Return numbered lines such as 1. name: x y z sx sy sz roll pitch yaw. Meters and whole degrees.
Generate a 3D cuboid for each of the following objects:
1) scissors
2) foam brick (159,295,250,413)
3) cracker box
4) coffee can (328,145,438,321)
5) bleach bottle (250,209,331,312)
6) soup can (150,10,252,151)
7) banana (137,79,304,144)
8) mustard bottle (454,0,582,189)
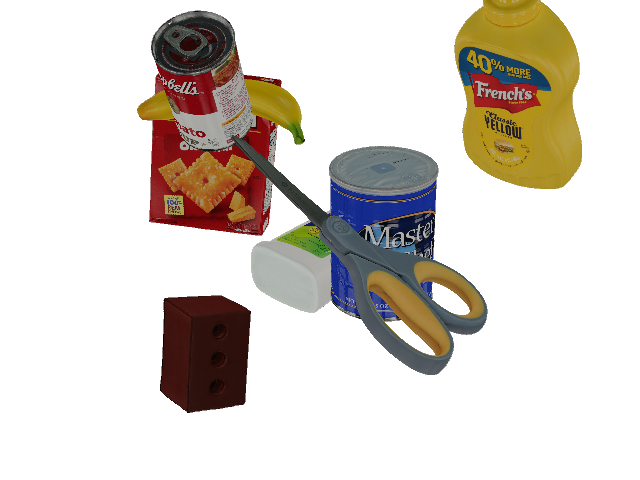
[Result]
1. scissors: 0.029 -0.001 0.658 0.096 0.202 0.016 -7 -40 -37
2. foam brick: -0.090 0.086 0.828 0.052 0.078 0.051 -3 13 -32
3. cracker box: -0.147 -0.121 1.472 0.164 0.214 0.072 8 22 5
4. coffee can: 0.060 -0.008 1.031 0.103 0.140 0.103 -1 27 0
5. bleach bottle: 0.038 -0.007 1.252 0.103 0.068 0.250 24 40 32
6. soup can: -0.096 -0.131 0.887 0.068 0.068 0.102 0 -33 7
7. banana: -0.101 -0.149 1.163 0.198 0.037 0.069 9 45 18
8. mustard bottle: 0.150 -0.127 0.816 0.096 0.058 0.191 25 -31 31
